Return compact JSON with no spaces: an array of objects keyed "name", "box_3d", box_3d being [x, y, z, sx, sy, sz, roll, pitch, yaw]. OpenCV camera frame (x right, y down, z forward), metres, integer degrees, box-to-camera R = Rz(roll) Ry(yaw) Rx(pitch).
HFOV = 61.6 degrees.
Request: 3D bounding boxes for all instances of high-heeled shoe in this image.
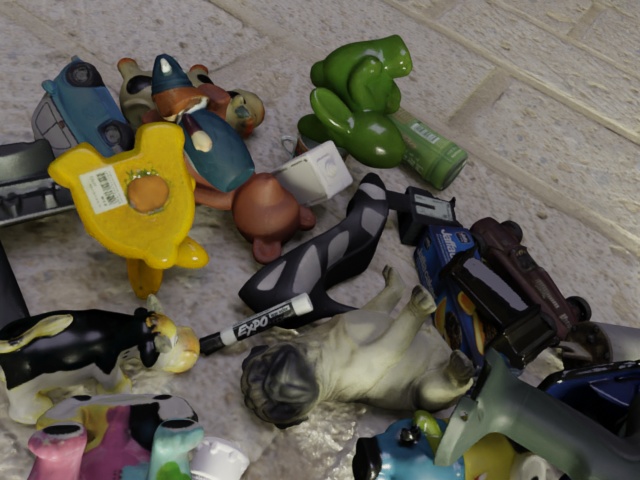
[{"name":"high-heeled shoe","box_3d":[-0.001,-0.002,0.625,0.145,0.086,0.249,14,48,-5]}]

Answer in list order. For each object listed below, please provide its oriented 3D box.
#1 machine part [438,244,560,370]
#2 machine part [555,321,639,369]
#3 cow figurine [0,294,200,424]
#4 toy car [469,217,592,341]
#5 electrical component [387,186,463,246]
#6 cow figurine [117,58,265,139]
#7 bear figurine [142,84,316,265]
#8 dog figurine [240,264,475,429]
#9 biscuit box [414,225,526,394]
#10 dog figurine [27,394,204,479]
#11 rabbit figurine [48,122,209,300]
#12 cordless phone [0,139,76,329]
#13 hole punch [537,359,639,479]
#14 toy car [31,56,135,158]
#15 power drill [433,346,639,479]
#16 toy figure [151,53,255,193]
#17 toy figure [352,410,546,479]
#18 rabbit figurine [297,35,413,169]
[{"name":"machine part","box_3d":[0.187,0.069,0.576,0.084,0.039,0.139,-22,61,-29]},{"name":"machine part","box_3d":[0.377,0.142,0.629,0.243,0.079,0.079,11,46,-16]},{"name":"cow figurine","box_3d":[-0.185,0.089,0.464,0.167,0.098,0.068,-10,47,-28]},{"name":"toy car","box_3d":[0.270,0.047,0.703,0.089,0.053,0.202,-11,53,-31]},{"name":"electrical component","box_3d":[0.129,-0.031,0.723,0.119,0.047,0.075,8,46,-12]},{"name":"cow figurine","box_3d":[-0.169,-0.181,0.728,0.195,0.085,0.127,-1,43,-24]},{"name":"bear figurine","box_3d":[-0.098,-0.072,0.626,0.196,0.131,0.120,35,51,20]},{"name":"dog figurine","box_3d":[0.037,0.139,0.522,0.190,0.121,0.172,-34,98,-5]},{"name":"biscuit box","box_3d":[0.167,0.075,0.631,0.063,0.059,0.203,5,47,-16]},{"name":"dog figurine","box_3d":[-0.144,0.224,0.358,0.108,0.191,0.219,6,81,-19]},{"name":"rabbit figurine","box_3d":[-0.178,-0.030,0.548,0.122,0.173,0.162,-34,105,-23]},{"name":"cordless phone","box_3d":[-0.296,0.001,0.531,0.146,0.088,0.184,-18,68,-33]},{"name":"hole punch","box_3d":[0.280,0.180,0.532,0.116,0.142,0.092,-9,50,-10]},{"name":"toy car","box_3d":[-0.278,-0.125,0.634,0.103,0.109,0.162,-28,73,-12]},{"name":"power drill","box_3d":[0.193,0.174,0.390,0.208,0.085,0.232,18,36,26]},{"name":"toy figure","box_3d":[-0.128,-0.121,0.549,0.058,0.064,0.154,-36,86,-18]},{"name":"toy figure","box_3d":[0.118,0.197,0.488,0.180,0.082,0.089,5,50,-12]},{"name":"rabbit figurine","box_3d":[0.056,-0.174,0.709,0.159,0.121,0.170,-3,65,-18]}]
